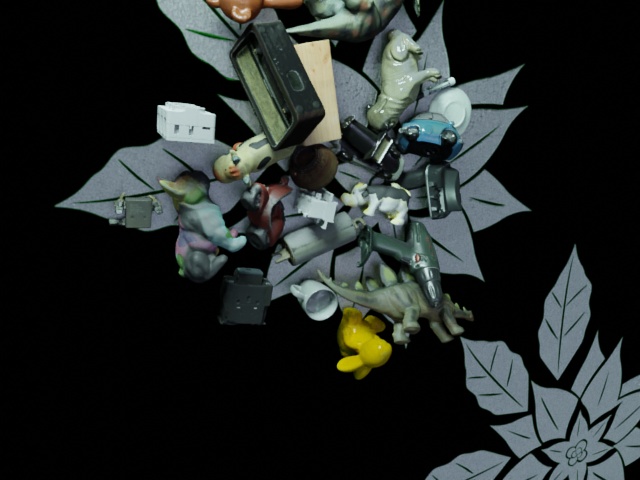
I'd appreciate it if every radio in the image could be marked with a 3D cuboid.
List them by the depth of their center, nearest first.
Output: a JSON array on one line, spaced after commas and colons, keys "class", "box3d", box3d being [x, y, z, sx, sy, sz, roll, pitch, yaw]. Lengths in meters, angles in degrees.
[{"class": "radio", "box3d": [-0.086, -0.307, 1.068, 0.073, 0.131, 0.229, -25, 87, -33]}]

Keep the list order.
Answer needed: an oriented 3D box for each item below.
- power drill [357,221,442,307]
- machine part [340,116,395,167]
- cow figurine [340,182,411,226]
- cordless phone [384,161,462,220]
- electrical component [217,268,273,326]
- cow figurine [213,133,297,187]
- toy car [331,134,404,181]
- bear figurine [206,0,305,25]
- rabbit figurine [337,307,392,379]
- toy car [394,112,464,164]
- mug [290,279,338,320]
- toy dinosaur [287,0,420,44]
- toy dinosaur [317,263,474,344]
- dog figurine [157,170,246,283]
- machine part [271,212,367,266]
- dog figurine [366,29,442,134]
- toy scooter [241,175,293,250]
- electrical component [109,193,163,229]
[{"class": "power drill", "box3d": [0.197, 0.045, 1.317, 0.207, 0.232, 0.086, 8, 144, -8]}, {"class": "machine part", "box3d": [0.104, -0.229, 1.218, 0.139, 0.039, 0.084, 29, 95, -26]}, {"class": "cow figurine", "box3d": [0.137, -0.102, 1.303, 0.167, 0.068, 0.098, 18, 101, -16]}, {"class": "cordless phone", "box3d": [0.259, -0.115, 1.365, 0.184, 0.089, 0.146, -13, 112, -7]}, {"class": "electrical component", "box3d": [-0.175, 0.131, 1.254, 0.115, 0.058, 0.134, 3, 105, -26]}, {"class": "cow figurine", "box3d": [-0.136, -0.176, 1.138, 0.195, 0.127, 0.085, -30, 112, -15]}, {"class": "toy car", "box3d": [0.113, -0.203, 1.277, 0.201, 0.056, 0.073, 21, 90, -24]}, {"class": "bear figurine", "box3d": [-0.114, -0.494, 1.035, 0.196, 0.120, 0.131, -27, 145, -39]}, {"class": "rabbit figurine", "box3d": [0.108, 0.267, 1.353, 0.121, 0.173, 0.162, 36, 85, -32]}, {"class": "toy car", "box3d": [0.263, -0.256, 1.302, 0.162, 0.109, 0.103, 11, 66, -3]}, {"class": "mug", "box3d": [-0.025, 0.134, 1.291, 0.109, 0.107, 0.080, 16, 99, -24]}, {"class": "toy dinosaur", "box3d": [0.106, -0.505, 1.155, 0.405, 0.131, 0.192, -41, 117, 0]}, {"class": "toy dinosaur", "box3d": [0.211, 0.157, 1.353, 0.471, 0.199, 0.105, 10, 142, -29]}, {"class": "dog figurine", "box3d": [-0.276, -0.038, 1.136, 0.191, 0.109, 0.219, -45, 113, -2]}, {"class": "machine part", "box3d": [-0.003, -0.004, 1.276, 0.243, 0.079, 0.079, -24, 114, -15]}, {"class": "dog figurine", "box3d": [0.158, -0.360, 1.235, 0.190, 0.121, 0.172, -39, 84, 10]}, {"class": "toy scooter", "box3d": [-0.110, -0.071, 1.199, 0.135, 0.075, 0.183, -47, 150, -33]}, {"class": "electrical component", "box3d": [-0.380, -0.060, 1.114, 0.102, 0.045, 0.078, 6, 102, -25]}]
